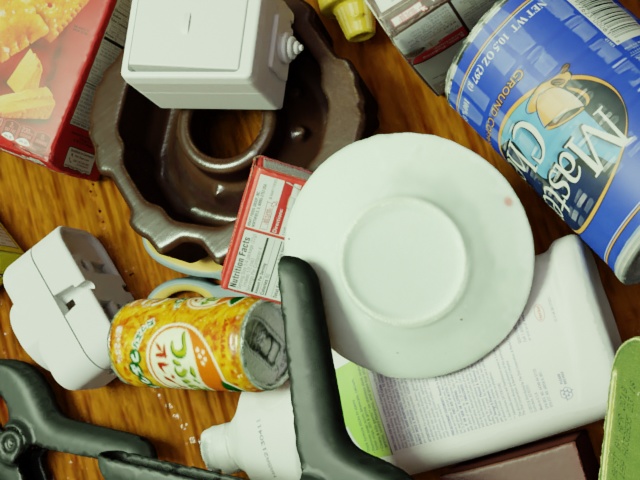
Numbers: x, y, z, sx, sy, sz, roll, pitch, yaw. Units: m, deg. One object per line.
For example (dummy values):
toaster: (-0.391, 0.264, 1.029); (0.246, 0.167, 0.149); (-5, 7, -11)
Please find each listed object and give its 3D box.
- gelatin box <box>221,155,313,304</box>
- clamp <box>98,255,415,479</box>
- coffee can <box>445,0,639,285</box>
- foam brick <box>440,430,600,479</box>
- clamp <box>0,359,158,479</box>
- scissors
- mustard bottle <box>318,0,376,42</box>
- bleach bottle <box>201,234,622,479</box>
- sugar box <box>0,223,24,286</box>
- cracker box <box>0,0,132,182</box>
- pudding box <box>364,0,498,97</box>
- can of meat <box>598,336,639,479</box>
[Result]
gelatin box: (-0.004, 0.001, 0.594); (0.089, 0.030, 0.073); (15, 108, -7)
clamp: (0.000, 0.122, 0.541); (0.210, 0.036, 0.165); (40, 103, 18)
coffee can: (0.149, -0.061, 0.559); (0.103, 0.102, 0.140); (-44, 66, 10)
foam brick: (0.115, 0.142, 0.587); (0.078, 0.051, 0.053); (-19, 82, 18)
clamp: (-0.183, 0.129, 0.698); (0.120, 0.039, 0.171); (-44, 73, 8)
scissors: (-0.031, 0.040, 0.666); (0.202, 0.016, 0.096); (22, 92, 20)
mustard bottle: (0.003, -0.213, 0.656); (0.096, 0.058, 0.191); (-14, 81, 5)
bleach bottle: (0.044, 0.083, 0.613); (0.251, 0.068, 0.102); (-19, 77, 19)
sugar box: (-0.293, -0.021, 0.748); (0.093, 0.048, 0.176); (-45, 69, 10)
cracker box: (-0.193, -0.167, 0.713); (0.164, 0.072, 0.214); (21, 91, 19)
pudding box: (0.082, -0.131, 0.593); (0.090, 0.113, 0.039); (-31, 73, 13)
can of meat: (0.191, 0.094, 0.532); (0.058, 0.083, 0.102); (21, 111, 61)
